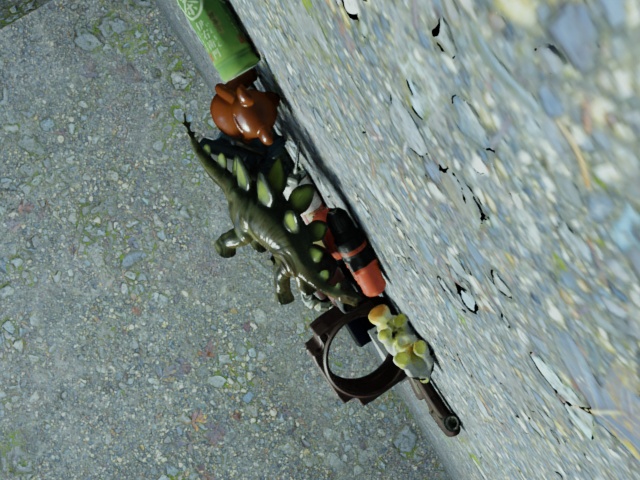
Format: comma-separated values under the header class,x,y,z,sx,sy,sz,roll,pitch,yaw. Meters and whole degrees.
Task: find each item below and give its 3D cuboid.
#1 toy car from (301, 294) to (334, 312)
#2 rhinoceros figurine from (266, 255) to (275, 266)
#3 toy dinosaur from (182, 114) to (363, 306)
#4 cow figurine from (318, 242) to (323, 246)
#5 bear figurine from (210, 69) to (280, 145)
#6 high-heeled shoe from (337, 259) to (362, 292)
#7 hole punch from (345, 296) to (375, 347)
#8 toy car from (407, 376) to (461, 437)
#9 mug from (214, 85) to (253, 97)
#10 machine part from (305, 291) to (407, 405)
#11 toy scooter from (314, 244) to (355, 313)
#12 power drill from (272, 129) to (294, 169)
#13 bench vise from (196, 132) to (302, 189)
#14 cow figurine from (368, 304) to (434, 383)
class,x,y,z,sx,sy,sz,roll,pitch,yaw
toy car,-0.019,0.086,1.265,0.073,0.056,0.202,10,-136,-33
rhinoceros figurine,-0.105,-0.024,1.350,0.112,0.073,0.190,-61,-38,-59
toy dinosaur,-0.104,-0.046,0.949,0.472,0.105,0.198,38,126,19
cow figurine,-0.003,-0.004,1.218,0.085,0.127,0.195,14,-145,-21
bear figurine,-0.117,-0.237,0.946,0.196,0.132,0.120,12,139,59
high-heeled shoe,0.055,0.085,1.351,0.145,0.086,0.248,60,171,10
hole punch,0.131,0.208,1.429,0.142,0.092,0.116,55,-152,12
toy car,0.248,0.353,1.221,0.202,0.053,0.089,56,179,14
mug,-0.169,-0.297,1.180,0.107,0.081,0.109,49,172,-11
machine part,0.088,0.229,1.137,0.200,0.201,0.087,59,174,-15
toy scooter,-0.004,0.064,1.071,0.135,0.075,0.183,39,167,50
power drill,-0.132,-0.198,1.362,0.231,0.086,0.207,63,171,-30
bench vise,-0.124,-0.177,1.108,0.241,0.224,0.128,-57,-29,-58
cow figurine,0.158,0.195,1.032,0.098,0.068,0.167,54,-179,-38
